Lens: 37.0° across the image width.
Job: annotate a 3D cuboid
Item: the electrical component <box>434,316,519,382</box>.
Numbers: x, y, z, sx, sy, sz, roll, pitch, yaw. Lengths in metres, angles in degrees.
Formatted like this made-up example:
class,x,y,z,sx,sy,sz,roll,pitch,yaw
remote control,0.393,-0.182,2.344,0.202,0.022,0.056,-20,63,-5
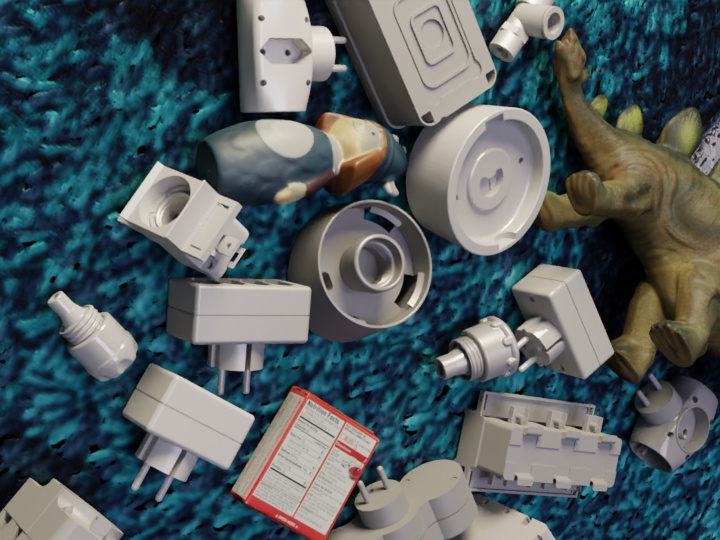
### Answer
class,x,y,z,sx,sy,sz,roll,pitch,yaw
electrical component,0.087,0.066,0.823,0.062,0.048,0.048,-19,106,-22

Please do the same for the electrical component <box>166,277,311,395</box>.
class,x,y,z,sx,sy,sz,roll,pitch,yaw
electrical component,-0.081,0.045,0.711,0.083,0.047,0.075,2,95,-32

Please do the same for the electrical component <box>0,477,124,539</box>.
class,x,y,z,sx,sy,sz,roll,pitch,yaw
electrical component,-0.180,0.163,0.638,0.050,0.089,0.055,47,72,-28

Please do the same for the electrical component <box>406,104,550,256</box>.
class,x,y,z,sx,sy,sz,roll,pitch,yaw
electrical component,0.081,-0.070,0.787,0.108,0.060,0.108,-18,118,-37

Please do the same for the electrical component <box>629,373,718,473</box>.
class,x,y,z,sx,sy,sz,roll,pitch,yaw
electrical component,0.268,0.124,0.943,0.077,0.044,0.079,-49,118,-18

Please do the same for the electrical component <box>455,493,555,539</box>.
class,x,y,z,sx,sy,sz,roll,pitch,yaw
electrical component,0.113,0.220,0.831,0.050,0.089,0.055,-43,116,-21

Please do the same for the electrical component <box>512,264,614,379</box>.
class,x,y,z,sx,sy,sz,roll,pitch,yaw
electrical component,0.149,0.051,0.858,0.076,0.047,0.083,-37,114,-23

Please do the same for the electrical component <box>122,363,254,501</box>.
class,x,y,z,sx,sy,sz,roll,pitch,yaw
electrical component,-0.120,0.111,0.695,0.066,0.047,0.076,34,78,-31

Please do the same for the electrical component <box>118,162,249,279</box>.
class,x,y,z,sx,sy,sz,roll,pitch,yaw
electrical component,-0.107,-0.029,0.674,0.042,0.081,0.063,-56,143,-13

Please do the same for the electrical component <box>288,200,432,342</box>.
class,x,y,z,sx,sy,sz,roll,pitch,yaw
electrical component,0.000,0.000,0.761,0.099,0.064,0.099,4,81,-27

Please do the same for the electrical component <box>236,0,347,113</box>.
class,x,y,z,sx,sy,sz,roll,pitch,yaw
electrical component,-0.043,-0.143,0.713,0.079,0.043,0.077,-6,99,-32

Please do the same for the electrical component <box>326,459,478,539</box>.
class,x,y,z,sx,sy,sz,roll,pitch,yaw
electrical component,0.020,0.179,0.789,0.138,0.052,0.073,-31,111,-25

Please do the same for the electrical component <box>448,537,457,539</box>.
class,x,y,z,sx,sy,sz,roll,pitch,yaw
electrical component,0.041,0.247,0.805,0.095,0.054,0.059,-30,120,-24

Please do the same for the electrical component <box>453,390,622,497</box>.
class,x,y,z,sx,sy,sz,roll,pitch,yaw
electrical component,0.145,0.143,0.857,0.121,0.063,0.078,11,90,-33

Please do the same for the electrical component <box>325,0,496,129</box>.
class,x,y,z,sx,sy,sz,roll,pitch,yaw
electrical component,0.035,-0.163,0.752,0.078,0.057,0.113,-36,113,-24

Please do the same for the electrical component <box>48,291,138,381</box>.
class,x,y,z,sx,sy,sz,roll,pitch,yaw
electrical component,-0.168,0.038,0.663,0.035,0.035,0.061,-48,116,-18
